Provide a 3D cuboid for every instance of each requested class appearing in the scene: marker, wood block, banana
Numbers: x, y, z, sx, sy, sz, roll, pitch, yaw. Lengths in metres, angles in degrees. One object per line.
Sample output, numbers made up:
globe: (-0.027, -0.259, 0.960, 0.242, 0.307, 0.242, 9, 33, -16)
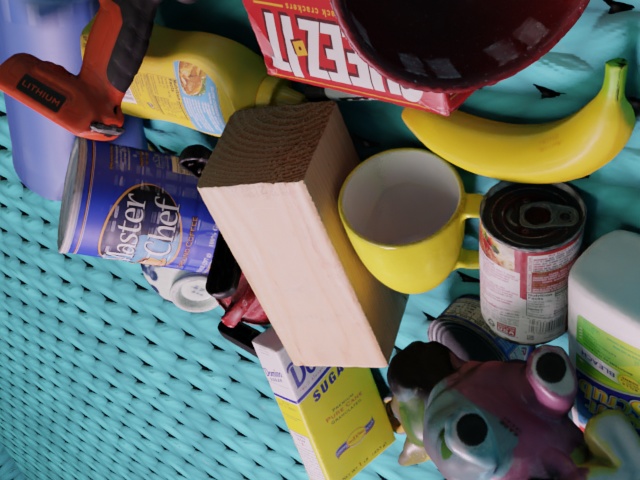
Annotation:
marker: (0.029, -0.110, 0.773, 0.121, 0.020, 0.020, 7, 132, 51)
wood block: (-0.006, 0.001, 0.839, 0.090, 0.090, 0.206, -2, 135, 25)
banana: (0.128, -0.068, 0.673, 0.198, 0.037, 0.069, -4, 105, 55)

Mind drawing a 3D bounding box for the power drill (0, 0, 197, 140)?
power drill: (-0.176, -0.185, 0.812, 0.184, 0.188, 0.057, 32, -168, 16)

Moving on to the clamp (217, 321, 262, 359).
clamp: (-0.016, 0.127, 1.121, 0.210, 0.036, 0.165, 42, 151, 8)

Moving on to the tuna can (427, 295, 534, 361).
tuna can: (0.130, 0.087, 0.863, 0.086, 0.033, 0.086, 35, 149, 24)

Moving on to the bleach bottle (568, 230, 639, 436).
bleach bottle: (0.221, 0.109, 0.733, 0.103, 0.068, 0.251, 32, 151, 36)

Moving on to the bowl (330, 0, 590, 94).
bowl: (0.068, -0.159, 0.540, 0.055, 0.162, 0.162, 54, 166, 53)

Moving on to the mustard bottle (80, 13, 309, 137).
mustard bottle: (-0.097, -0.127, 0.863, 0.192, 0.058, 0.096, 17, 146, 23)

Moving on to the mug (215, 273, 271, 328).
mug: (-0.053, 0.030, 0.970, 0.093, 0.117, 0.082, 38, 147, -3)

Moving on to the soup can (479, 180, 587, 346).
soup can: (0.142, 0.015, 0.719, 0.069, 0.068, 0.102, 30, 148, 31)

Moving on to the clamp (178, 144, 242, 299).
clamp: (-0.069, -0.041, 0.866, 0.039, 0.171, 0.120, -1, 115, 14)

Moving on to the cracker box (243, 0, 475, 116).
cracker box: (0.010, -0.190, 0.641, 0.164, 0.072, 0.213, 21, 142, 41)

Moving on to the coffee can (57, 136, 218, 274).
coffee can: (-0.153, -0.029, 0.942, 0.140, 0.103, 0.103, 9, 159, -18)

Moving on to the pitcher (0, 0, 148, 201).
pitcher: (-0.234, -0.166, 0.981, 0.149, 0.144, 0.243, 25, 143, 14)

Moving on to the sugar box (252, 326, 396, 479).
sugar box: (0.007, 0.148, 1.037, 0.048, 0.093, 0.176, 16, 133, 48)

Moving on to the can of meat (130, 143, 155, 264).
can of meat: (-0.189, -0.039, 1.102, 0.102, 0.083, 0.058, 51, 155, -1)

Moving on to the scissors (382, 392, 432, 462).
scissors: (0.110, 0.161, 1.004, 0.096, 0.016, 0.202, 48, 154, 5)
